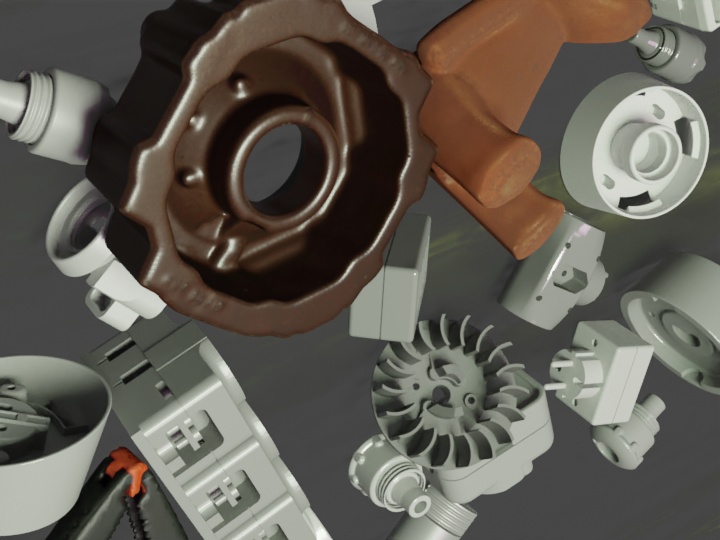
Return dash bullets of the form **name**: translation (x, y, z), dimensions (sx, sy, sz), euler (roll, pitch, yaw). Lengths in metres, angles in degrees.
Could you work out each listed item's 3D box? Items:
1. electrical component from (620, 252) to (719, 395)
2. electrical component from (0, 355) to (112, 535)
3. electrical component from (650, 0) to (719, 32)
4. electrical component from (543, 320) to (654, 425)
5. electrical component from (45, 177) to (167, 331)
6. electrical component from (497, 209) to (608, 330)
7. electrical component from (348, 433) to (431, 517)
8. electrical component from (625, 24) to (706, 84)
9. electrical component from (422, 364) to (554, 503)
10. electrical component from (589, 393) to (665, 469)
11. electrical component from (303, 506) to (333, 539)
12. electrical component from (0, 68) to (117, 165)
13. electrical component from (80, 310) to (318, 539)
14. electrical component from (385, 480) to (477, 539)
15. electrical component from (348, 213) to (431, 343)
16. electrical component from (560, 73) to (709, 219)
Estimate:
- **electrical component**: translation (0.257, 0.034, 0.804), dimensions (0.060, 0.108, 0.108), euler (-44, 130, -13)
- **electrical component**: translation (-0.183, 0.086, 0.550), dimensions (0.099, 0.099, 0.064), euler (0, 120, -33)
- **electrical component**: translation (0.226, -0.198, 0.687), dimensions (0.096, 0.061, 0.061), euler (-36, 129, -12)
- **electrical component**: translation (0.169, 0.077, 0.805), dimensions (0.077, 0.047, 0.065), euler (0, 114, -33)
- **electrical component**: translation (-0.125, -0.014, 0.560), dimensions (0.078, 0.058, 0.057), euler (-52, 133, 1)
- **electrical component**: translation (0.145, 0.002, 0.752), dimensions (0.079, 0.043, 0.077), euler (19, 103, -38)
- **electrical component**: translation (0.025, 0.145, 0.738), dimensions (0.048, 0.062, 0.048), euler (-15, 122, -26)
- **electrical component**: translation (0.200, -0.147, 0.715), dimensions (0.061, 0.035, 0.035), euler (14, 106, -35)
- **electrical component**: translation (0.089, 0.120, 0.772), dimensions (0.095, 0.054, 0.059), euler (-29, 127, -17)
- **electrical component**: translation (0.220, 0.126, 0.867), dimensions (0.062, 0.048, 0.048), euler (-41, 130, -17)
- **electrical component**: translation (-0.052, 0.185, 0.714), dimensions (0.059, 0.054, 0.095), euler (-35, 128, -13)
- **electrical component**: translation (-0.153, -0.077, 0.518), dimensions (0.062, 0.043, 0.043), euler (13, 106, -36)
- **electrical component**: translation (-0.088, 0.103, 0.625), dimensions (0.062, 0.089, 0.150), euler (-35, 128, -13)
- **electrical component**: translation (0.051, 0.190, 0.791), dimensions (0.043, 0.043, 0.081), euler (33, 94, -40)
- **electrical component**: translation (0.000, 0.000, 0.644), dimensions (0.076, 0.083, 0.047), euler (6, 116, 6)
- **electrical component**: translation (0.186, -0.084, 0.736), dimensions (0.099, 0.064, 0.099), euler (-6, 109, -18)
